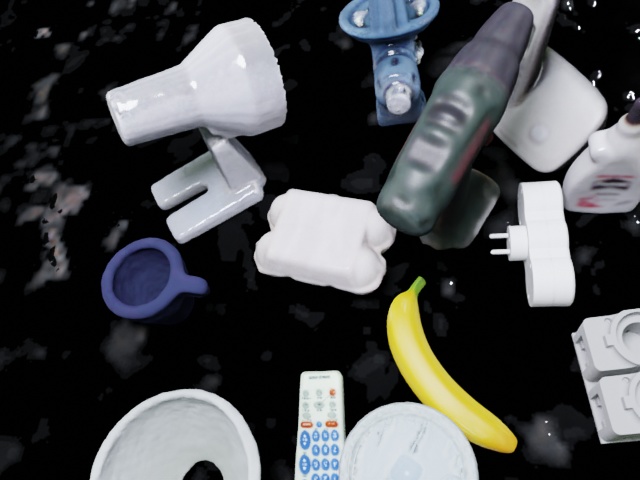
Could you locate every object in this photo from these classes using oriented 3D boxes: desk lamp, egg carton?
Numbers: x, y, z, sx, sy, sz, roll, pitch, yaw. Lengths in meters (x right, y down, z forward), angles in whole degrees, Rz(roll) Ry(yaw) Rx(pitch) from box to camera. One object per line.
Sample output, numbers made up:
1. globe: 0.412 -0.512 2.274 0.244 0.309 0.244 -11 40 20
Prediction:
1. desk lamp: -0.127 -0.120 0.645 0.203 0.214 0.117 -32 61 -4
2. egg carton: 0.006 0.002 0.637 0.150 0.069 0.107 10 67 17

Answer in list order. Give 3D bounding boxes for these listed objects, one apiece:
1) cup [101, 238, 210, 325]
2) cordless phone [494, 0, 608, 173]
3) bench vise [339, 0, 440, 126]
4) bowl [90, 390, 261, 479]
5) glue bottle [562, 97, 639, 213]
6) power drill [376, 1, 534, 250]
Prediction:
1. cup: -0.165 0.058 0.633 0.117 0.095 0.092 5 65 15
2. cordless phone: 0.239 -0.173 0.607 0.094 0.185 0.147 -34 62 -5
3. bench vise: 0.092 -0.254 0.659 0.121 0.220 0.207 -23 61 1
4. bowl: -0.128 0.234 0.548 0.167 0.075 0.167 -5 63 10
5. glue bottle: 0.288 -0.081 0.557 0.078 0.173 0.037 -2 64 12
6. power drill: 0.139 -0.086 0.572 0.075 0.209 0.230 27 72 23
